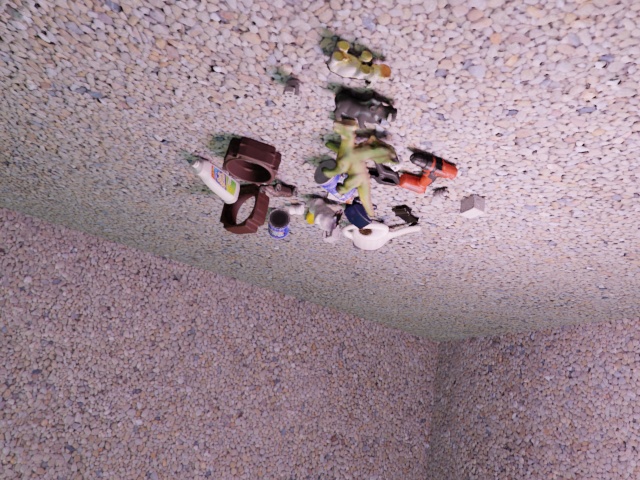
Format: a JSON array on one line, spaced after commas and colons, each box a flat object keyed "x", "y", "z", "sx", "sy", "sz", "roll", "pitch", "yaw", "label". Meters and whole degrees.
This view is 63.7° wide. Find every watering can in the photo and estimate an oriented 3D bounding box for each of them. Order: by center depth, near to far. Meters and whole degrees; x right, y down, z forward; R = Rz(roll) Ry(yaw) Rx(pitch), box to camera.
[{"x": 0.268, "y": -0.023, "z": 2.318, "sx": 0.348, "sy": 0.106, "sz": 0.220, "roll": 2, "pitch": -21, "yaw": 3, "label": "watering can"}]

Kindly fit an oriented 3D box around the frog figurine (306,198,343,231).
[{"x": 0.007, "y": -0.109, "z": 2.170, "sx": 0.160, "sy": 0.120, "sz": 0.140, "roll": 19, "pitch": 32, "yaw": 16, "label": "frog figurine"}]

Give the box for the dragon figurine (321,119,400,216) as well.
[{"x": 0.152, "y": -0.246, "z": 1.723, "sx": 0.241, "sy": 0.125, "sz": 0.404, "roll": -15, "pitch": -51, "yaw": 41, "label": "dragon figurine"}]
